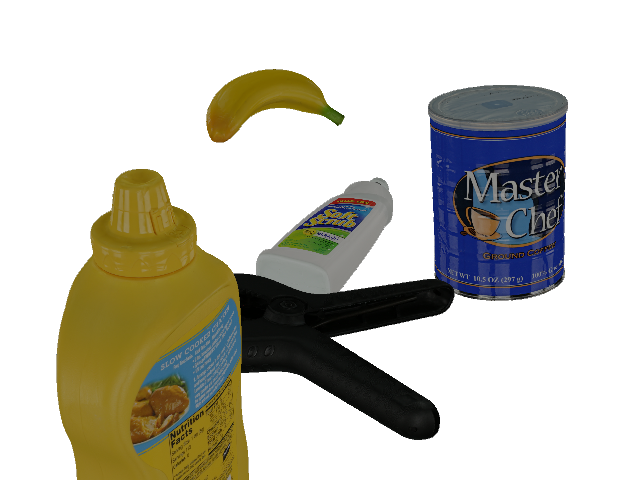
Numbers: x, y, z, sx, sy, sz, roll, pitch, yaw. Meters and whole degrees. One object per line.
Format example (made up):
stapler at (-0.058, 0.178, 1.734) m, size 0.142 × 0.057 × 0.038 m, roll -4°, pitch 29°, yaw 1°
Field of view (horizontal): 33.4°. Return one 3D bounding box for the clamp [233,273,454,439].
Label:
clamp at (-0.014, 0.052, 0.675) m, size 0.210 × 0.036 × 0.164 m, roll 12°, pitch 26°, yaw 13°

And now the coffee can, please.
coffee can at (0.136, -0.039, 0.818) m, size 0.103 × 0.140 × 0.103 m, roll -4°, pitch 22°, yaw 1°

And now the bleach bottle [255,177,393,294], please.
bleach bottle at (0.020, -0.012, 1.344) m, size 0.103 × 0.068 × 0.250 m, roll 12°, pitch 35°, yaw 22°

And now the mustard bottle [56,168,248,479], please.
mustard bottle at (-0.069, 0.060, 0.449) m, size 0.058 × 0.192 × 0.096 m, roll 16°, pitch 33°, yaw 25°

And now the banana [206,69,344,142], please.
banana at (-0.051, -0.131, 1.002) m, size 0.070 × 0.037 × 0.197 m, roll 42°, pitch 33°, yaw 22°
